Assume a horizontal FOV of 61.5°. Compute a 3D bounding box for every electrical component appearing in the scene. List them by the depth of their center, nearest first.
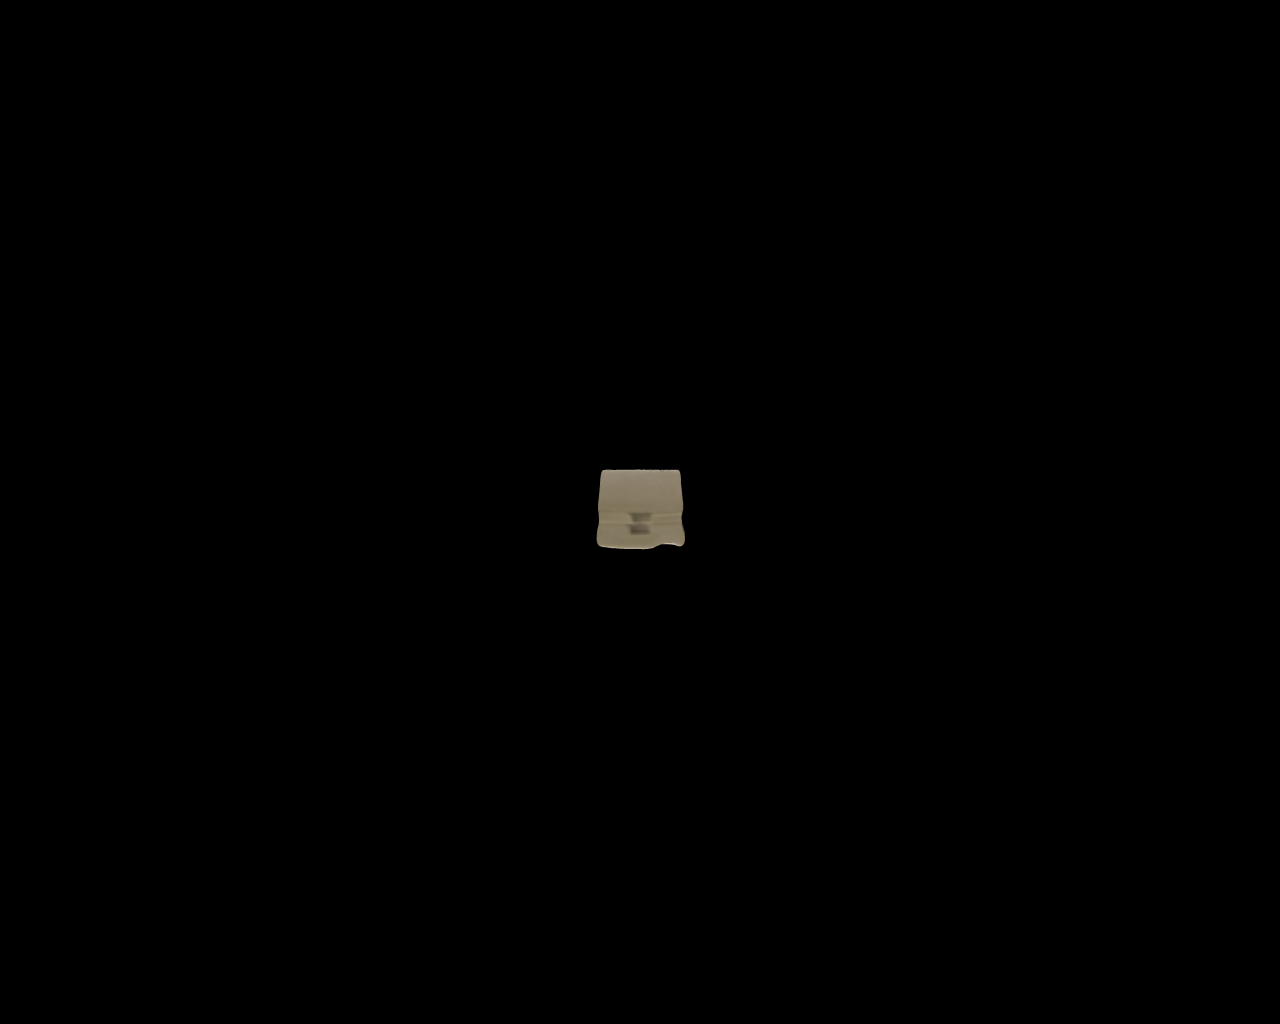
[{"bbox_3d":[0.001,-0.003,0.650,0.055,0.047,0.055,0,2,0],"label":"electrical component"}]
